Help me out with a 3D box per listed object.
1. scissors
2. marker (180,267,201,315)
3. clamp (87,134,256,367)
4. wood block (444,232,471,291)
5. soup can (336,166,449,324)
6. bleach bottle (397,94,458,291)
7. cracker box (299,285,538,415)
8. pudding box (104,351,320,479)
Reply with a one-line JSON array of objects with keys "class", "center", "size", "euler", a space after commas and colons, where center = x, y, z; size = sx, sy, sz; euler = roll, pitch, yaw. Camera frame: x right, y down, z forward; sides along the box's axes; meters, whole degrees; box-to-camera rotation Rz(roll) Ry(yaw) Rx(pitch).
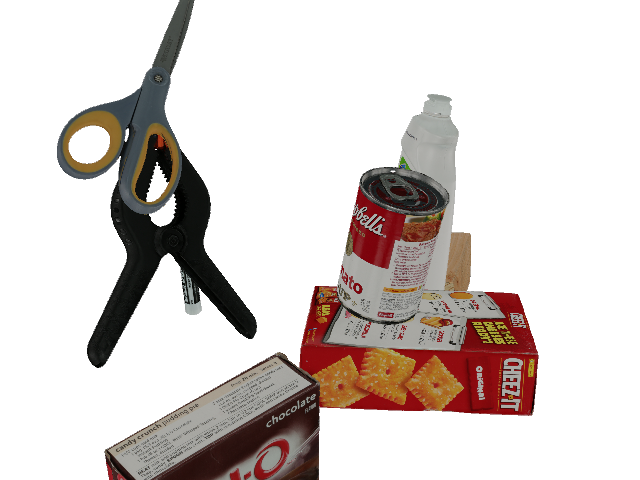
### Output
[{"class": "scissors", "center": [-0.139, -0.112, 0.777], "size": [0.096, 0.202, 0.016], "euler": [7, -27, -19]}, {"class": "marker", "center": [-0.150, 0.030, 1.205], "size": [0.020, 0.121, 0.020], "euler": [-2, 31, 1]}, {"class": "clamp", "center": [-0.130, 0.005, 0.958], "size": [0.164, 0.210, 0.036], "euler": [0, -1, -34]}, {"class": "wood block", "center": [0.173, 0.063, 1.627], "size": [0.091, 0.090, 0.206], "euler": [4, 22, 14]}, {"class": "soup can", "center": [0.054, 0.004, 0.813], "size": [0.068, 0.102, 0.068], "euler": [9, 31, -5]}, {"class": "bleach bottle", "center": [0.118, -0.040, 1.222], "size": [0.068, 0.251, 0.103], "euler": [0, 21, -23]}, {"class": "cracker box", "center": [0.092, 0.105, 1.036], "size": [0.214, 0.072, 0.164], "euler": [2, 17, 4]}, {"class": "pudding box", "center": [-0.052, 0.121, 0.552], "size": [0.113, 0.090, 0.039], "euler": [-29, 46, -33]}]
